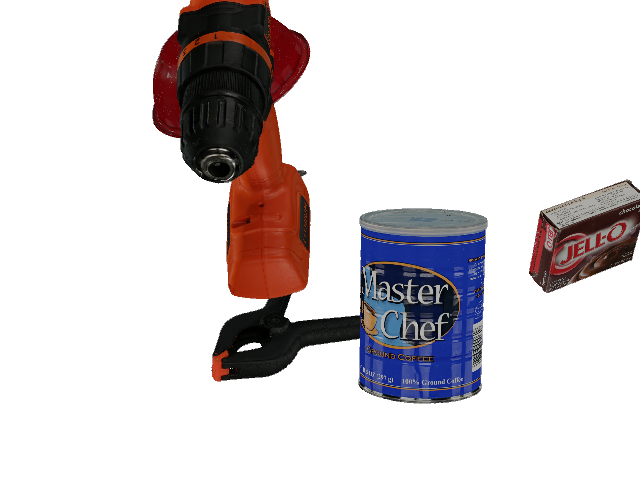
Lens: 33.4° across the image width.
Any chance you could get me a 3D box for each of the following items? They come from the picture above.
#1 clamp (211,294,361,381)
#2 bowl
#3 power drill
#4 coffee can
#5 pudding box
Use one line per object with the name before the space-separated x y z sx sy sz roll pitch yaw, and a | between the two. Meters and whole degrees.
clamp | -0.048 0.085 1.080 0.171 0.039 0.120 -20 38 -32
bowl | -0.094 -0.165 0.973 0.162 0.055 0.162 -18 38 15
power drill | -0.043 -0.053 0.638 0.057 0.184 0.187 -3 -45 4
coffee can | 0.082 0.050 0.870 0.103 0.140 0.103 0 10 0
pudding box | 0.272 -0.005 1.088 0.113 0.090 0.039 -21 49 -19
